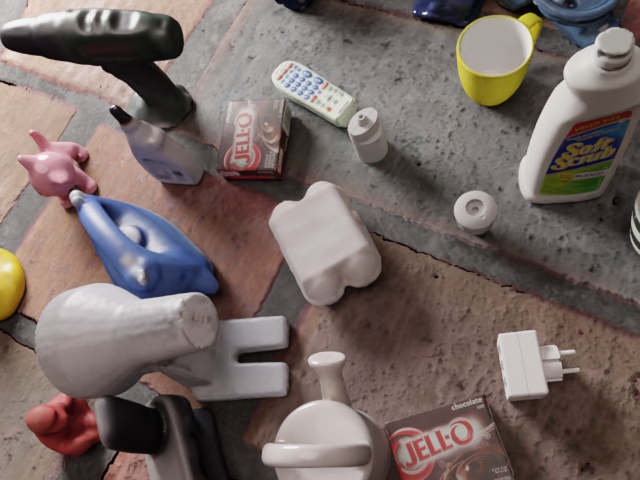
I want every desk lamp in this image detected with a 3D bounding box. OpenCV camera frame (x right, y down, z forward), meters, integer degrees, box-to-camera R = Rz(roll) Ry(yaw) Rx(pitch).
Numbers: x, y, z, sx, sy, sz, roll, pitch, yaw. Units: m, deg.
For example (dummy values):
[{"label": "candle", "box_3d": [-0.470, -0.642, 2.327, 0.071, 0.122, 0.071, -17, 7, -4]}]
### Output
[{"label": "desk lamp", "box_3d": [-0.159, 0.112, 0.626, 0.203, 0.214, 0.118, -8, 68, 12]}]

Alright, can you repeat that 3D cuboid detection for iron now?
[{"label": "iron", "box_3d": [-0.253, 0.002, 0.733, 0.257, 0.142, 0.119, 40, 84, 24]}]

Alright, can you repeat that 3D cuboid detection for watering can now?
[{"label": "watering can", "box_3d": [0.004, 0.201, 0.559, 0.101, 0.194, 0.172, -23, 65, 6]}]

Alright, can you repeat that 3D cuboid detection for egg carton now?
[{"label": "egg carton", "box_3d": [0.006, 0.003, 0.704, 0.107, 0.069, 0.150, -30, 65, 2]}]

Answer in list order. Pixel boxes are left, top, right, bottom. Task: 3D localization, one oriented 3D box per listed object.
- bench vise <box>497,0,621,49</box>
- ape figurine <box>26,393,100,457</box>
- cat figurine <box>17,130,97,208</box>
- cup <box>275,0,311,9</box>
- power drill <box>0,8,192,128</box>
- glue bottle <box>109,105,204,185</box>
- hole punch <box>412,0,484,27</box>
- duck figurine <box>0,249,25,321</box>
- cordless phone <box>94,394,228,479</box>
[{"label": "bench vise", "box_3d": [0.273, -0.342, 0.683, 0.206, 0.220, 0.121, 31, 80, 23]}, {"label": "ape figurine", "box_3d": [-0.315, 0.221, 0.692, 0.076, 0.092, 0.078, -10, 67, 11]}, {"label": "cat figurine", "box_3d": [-0.384, -0.105, 0.822, 0.067, 0.118, 0.127, -31, 65, 2]}, {"label": "cup", "box_3d": [-0.045, -0.382, 0.852, 0.091, 0.095, 0.118, -1, 69, 15]}, {"label": "power drill", "box_3d": [-0.281, -0.238, 0.796, 0.229, 0.209, 0.075, -6, 68, 13]}, {"label": "glue bottle", "box_3d": [-0.223, -0.127, 0.757, 0.078, 0.173, 0.037, 8, 72, 18]}, {"label": "hole punch", "box_3d": [0.184, -0.366, 0.787, 0.100, 0.091, 0.109, 20, 76, 21]}, {"label": "duck figurine", "box_3d": [-0.471, 0.055, 0.801, 0.077, 0.086, 0.104, -12, 67, 10]}, {"label": "cordless phone", "box_3d": [-0.177, 0.234, 0.599, 0.094, 0.185, 0.147, -28, 65, 3]}]
